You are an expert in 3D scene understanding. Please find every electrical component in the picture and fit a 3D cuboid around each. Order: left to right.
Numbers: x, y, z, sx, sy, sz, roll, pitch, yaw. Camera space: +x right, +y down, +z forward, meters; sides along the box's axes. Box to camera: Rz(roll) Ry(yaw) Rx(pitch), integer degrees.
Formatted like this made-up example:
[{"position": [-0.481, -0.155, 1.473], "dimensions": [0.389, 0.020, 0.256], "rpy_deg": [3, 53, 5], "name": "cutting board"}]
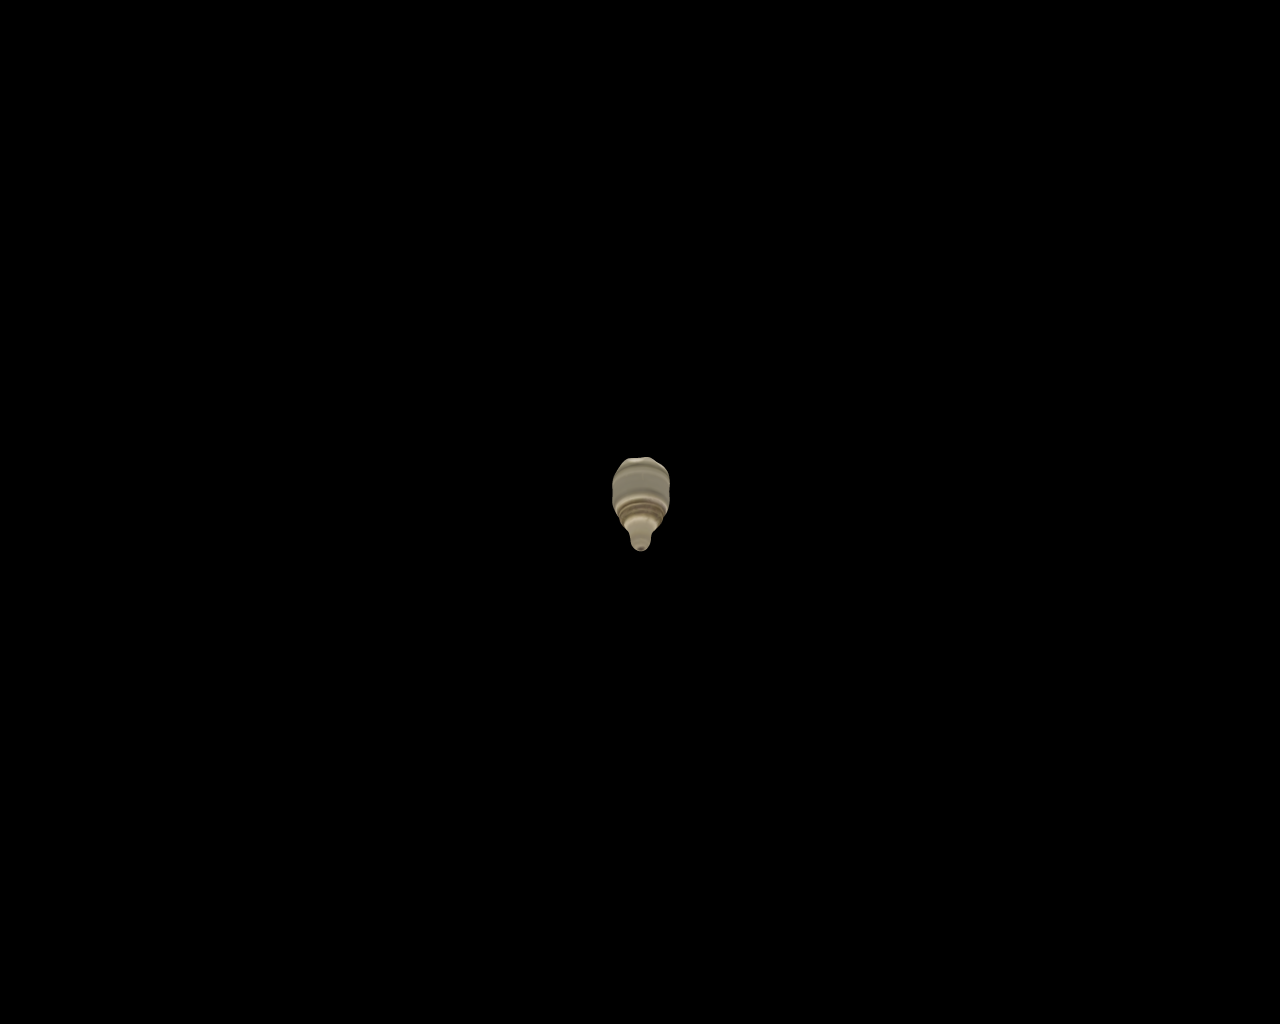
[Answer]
[{"position": [0.001, -0.003, 0.650], "dimensions": [0.035, 0.061, 0.035], "rpy_deg": [0, -36, 0], "name": "electrical component"}]
